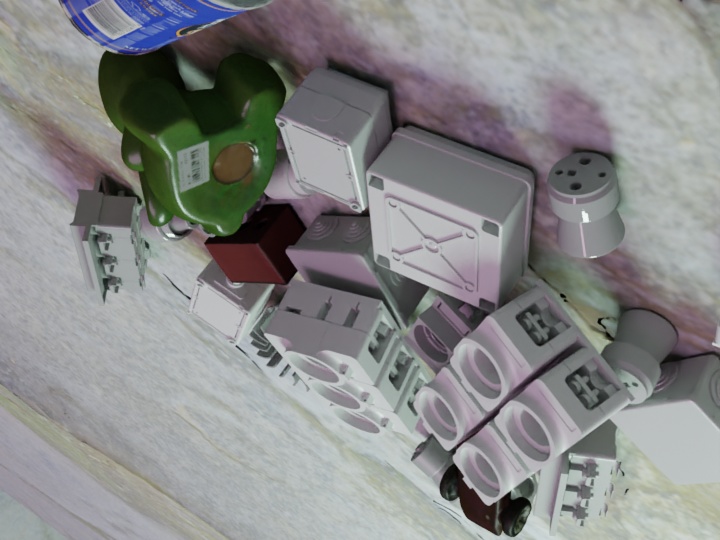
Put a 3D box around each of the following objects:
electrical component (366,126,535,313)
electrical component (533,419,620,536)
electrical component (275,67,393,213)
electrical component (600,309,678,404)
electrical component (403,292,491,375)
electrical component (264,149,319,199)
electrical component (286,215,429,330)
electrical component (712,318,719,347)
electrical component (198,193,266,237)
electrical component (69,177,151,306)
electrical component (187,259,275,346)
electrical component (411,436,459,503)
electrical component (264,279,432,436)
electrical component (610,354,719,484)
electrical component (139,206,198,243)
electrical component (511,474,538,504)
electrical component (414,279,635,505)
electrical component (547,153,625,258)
[{"bbox_3d":[0.065,-0.036,0.775,0.109,0.056,0.108,24,148,21],"label":"electrical component"},{"bbox_3d":[0.187,0.170,0.931,0.063,0.078,0.121,5,143,8],"label":"electrical component"},{"bbox_3d":[-0.012,-0.092,0.777,0.062,0.061,0.096,25,156,22],"label":"electrical component"},{"bbox_3d":[0.198,0.063,0.776,0.045,0.055,0.045,26,149,17],"label":"electrical component"},{"bbox_3d":[0.076,0.044,0.868,0.042,0.064,0.081,48,152,11],"label":"electrical component"},{"bbox_3d":[-0.046,-0.076,0.849,0.078,0.040,0.040,3,137,44],"label":"electrical component"},{"bbox_3d":[0.000,0.000,0.901,0.100,0.048,0.099,4,138,43],"label":"electrical component"},{"bbox_3d":[0.270,0.059,0.696,0.078,0.058,0.057,20,144,27],"label":"electrical component"},{"bbox_3d":[-0.115,-0.055,0.928,0.048,0.062,0.048,26,149,17],"label":"electrical component"},{"bbox_3d":[-0.254,-0.027,1.106,0.063,0.078,0.121,4,147,-2],"label":"electrical component"},{"bbox_3d":[-0.121,0.018,1.040,0.062,0.061,0.096,35,150,3],"label":"electrical component"},{"bbox_3d":[0.085,0.203,1.110,0.065,0.044,0.044,42,150,-1],"label":"electrical component"},{"bbox_3d":[-0.007,0.080,0.913,0.089,0.061,0.150,13,154,30],"label":"electrical component"},{"bbox_3d":[0.249,0.111,0.800,0.100,0.048,0.100,44,149,-14],"label":"electrical component"},{"bbox_3d":[-0.178,-0.048,1.026,0.062,0.043,0.043,2,136,43],"label":"electrical component"},{"bbox_3d":[0.141,0.210,1.058,0.062,0.043,0.043,-5,131,51],"label":"electrical component"},{"bbox_3d":[0.113,0.102,0.818,0.105,0.060,0.186,53,152,14],"label":"electrical component"},{"bbox_3d":[0.146,-0.042,0.694,0.045,0.045,0.055,15,144,33],"label":"electrical component"}]
